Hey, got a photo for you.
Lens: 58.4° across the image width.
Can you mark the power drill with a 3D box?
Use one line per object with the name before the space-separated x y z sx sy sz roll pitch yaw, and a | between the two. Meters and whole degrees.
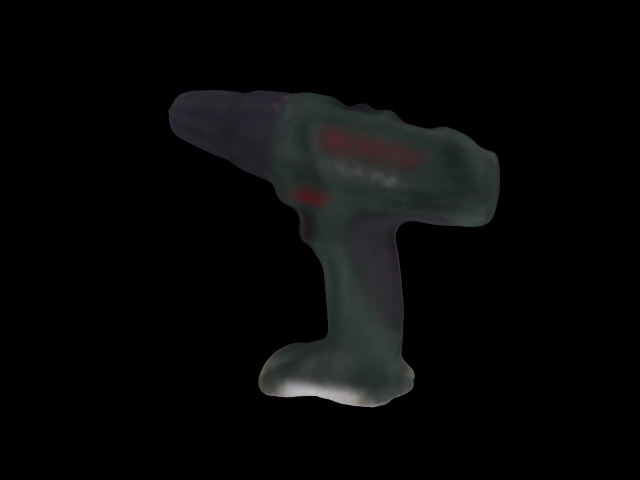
power drill | 0.004 0.001 0.400 0.229 0.208 0.076 2 11 12
